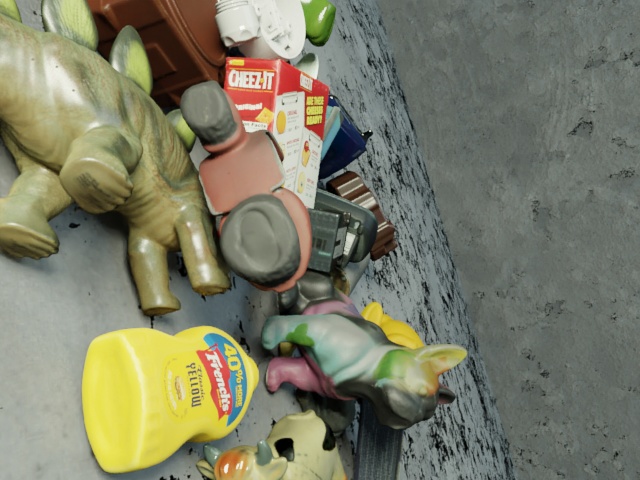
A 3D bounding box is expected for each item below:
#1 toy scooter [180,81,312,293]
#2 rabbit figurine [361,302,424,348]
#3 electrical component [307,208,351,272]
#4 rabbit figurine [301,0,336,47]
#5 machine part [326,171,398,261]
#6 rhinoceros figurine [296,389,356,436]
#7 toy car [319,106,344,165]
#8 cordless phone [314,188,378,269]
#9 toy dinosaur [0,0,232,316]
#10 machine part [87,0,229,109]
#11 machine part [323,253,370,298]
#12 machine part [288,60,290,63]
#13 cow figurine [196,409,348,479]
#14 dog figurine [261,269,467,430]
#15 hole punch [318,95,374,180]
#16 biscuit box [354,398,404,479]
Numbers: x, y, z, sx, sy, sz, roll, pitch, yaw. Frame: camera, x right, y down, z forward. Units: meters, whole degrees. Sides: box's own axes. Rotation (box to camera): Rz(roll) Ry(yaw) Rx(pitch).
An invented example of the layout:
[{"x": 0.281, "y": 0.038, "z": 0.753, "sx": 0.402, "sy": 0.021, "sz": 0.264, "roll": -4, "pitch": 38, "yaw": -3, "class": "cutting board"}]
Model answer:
[{"x": -0.056, "y": -0.042, "z": 0.471, "sx": 0.135, "sy": 0.075, "sz": 0.184, "roll": 31, "pitch": 36, "yaw": -82, "class": "toy scooter"}, {"x": 0.093, "y": 0.182, "z": 0.860, "sx": 0.173, "sy": 0.122, "sz": 0.162, "roll": -13, "pitch": 82, "yaw": -51, "class": "rabbit figurine"}, {"x": -0.001, "y": -0.002, "z": 0.649, "sx": 0.119, "sy": 0.048, "sz": 0.074, "roll": -4, "pitch": 105, "yaw": -76, "class": "electrical component"}, {"x": -0.074, "y": -0.289, "z": 0.780, "sx": 0.159, "sy": 0.170, "sz": 0.121, "roll": 25, "pitch": 17, "yaw": -15, "class": "rabbit figurine"}, {"x": 0.075, "y": -0.047, "z": 0.987, "sx": 0.179, "sy": 0.056, "sz": 0.179, "roll": 58, "pitch": -5, "yaw": 8, "class": "machine part"}, {"x": 0.025, "y": 0.168, "z": 0.735, "sx": 0.112, "sy": 0.073, "sz": 0.190, "roll": 58, "pitch": 25, "yaw": -35, "class": "rhinoceros figurine"}, {"x": -0.039, "y": -0.142, "z": 0.778, "sx": 0.103, "sy": 0.161, "sz": 0.109, "roll": 31, "pitch": 68, "yaw": -7, "class": "toy car"}, {"x": 0.016, "y": -0.021, "z": 0.799, "sx": 0.184, "sy": 0.147, "sz": 0.088, "roll": -2, "pitch": 113, "yaw": -79, "class": "cordless phone"}, {"x": -0.173, "y": -0.082, "z": 0.395, "sx": 0.470, "sy": 0.105, "sz": 0.199, "roll": 60, "pitch": 14, "yaw": -55, "class": "toy dinosaur"}, {"x": -0.164, "y": -0.251, "z": 0.532, "sx": 0.200, "sy": 0.087, "sz": 0.201, "roll": 56, "pitch": 22, "yaw": -63, "class": "machine part"}, {"x": 0.028, "y": 0.047, "z": 0.849, "sx": 0.243, "sy": 0.079, "sz": 0.079, "roll": -45, "pitch": 115, "yaw": -70, "class": "machine part"}, {"x": -0.056, "y": -0.304, "z": 0.984, "sx": 0.084, "sy": 0.039, "sz": 0.139, "roll": 68, "pitch": 21, "yaw": -4, "class": "machine part"}, {"x": -0.041, "y": 0.222, "z": 0.502, "sx": 0.195, "sy": 0.086, "sz": 0.127, "roll": -22, "pitch": 99, "yaw": -68, "class": "cow figurine"}, {"x": 0.051, "y": 0.122, "z": 0.616, "sx": 0.191, "sy": 0.219, "sz": 0.108, "roll": -71, "pitch": 168, "yaw": -57, "class": "dog figurine"}, {"x": 0.007, "y": -0.164, "z": 0.904, "sx": 0.115, "sy": 0.142, "sz": 0.092, "roll": 50, "pitch": 24, "yaw": -17, "class": "hole punch"}, {"x": 0.087, "y": 0.246, "z": 0.737, "sx": 0.059, "sy": 0.063, "sz": 0.202, "roll": -44, "pitch": 139, "yaw": -73, "class": "biscuit box"}]
